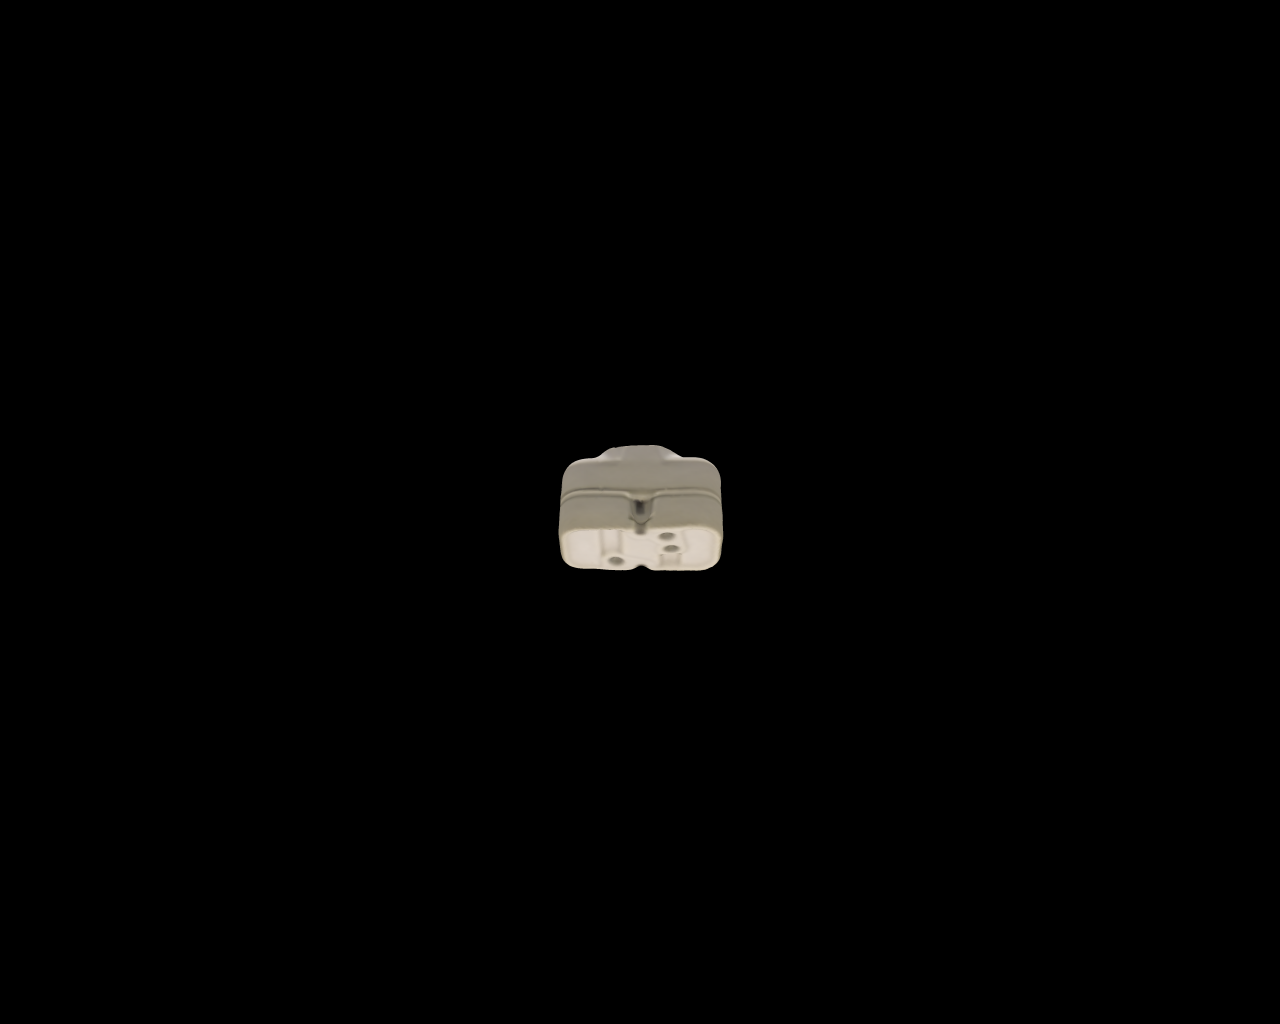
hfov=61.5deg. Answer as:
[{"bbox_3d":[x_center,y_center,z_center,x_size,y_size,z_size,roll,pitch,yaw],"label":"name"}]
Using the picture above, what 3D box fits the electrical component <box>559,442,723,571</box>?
[{"bbox_3d":[0.001,-0.003,0.650,0.095,0.059,0.053,0,-32,0],"label":"electrical component"}]
